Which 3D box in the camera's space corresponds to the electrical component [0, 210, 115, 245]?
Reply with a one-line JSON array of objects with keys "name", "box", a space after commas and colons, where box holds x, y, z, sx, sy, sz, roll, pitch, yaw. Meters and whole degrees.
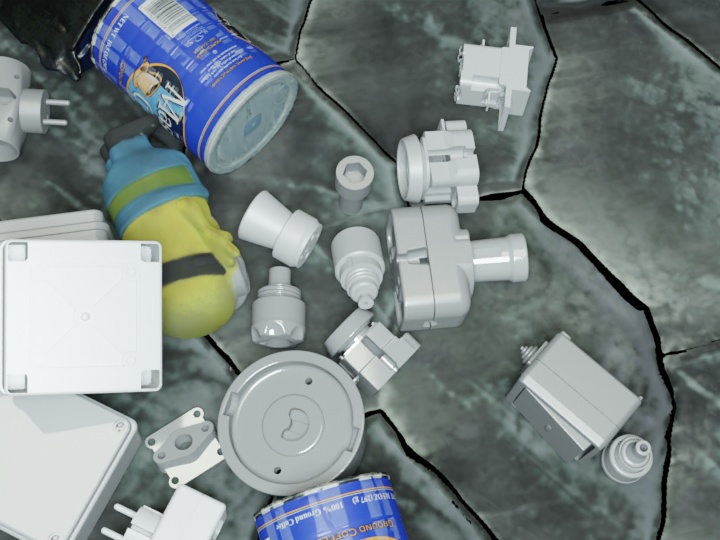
[{"name": "electrical component", "box": [-0.245, -0.002, 0.830, 0.113, 0.078, 0.057, -8, 73, -7]}]

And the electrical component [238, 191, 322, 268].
[{"name": "electrical component", "box": [-0.065, -0.032, 0.873, 0.055, 0.045, 0.045, 29, 70, 7]}]

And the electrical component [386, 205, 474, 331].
[{"name": "electrical component", "box": [0.057, -0.002, 0.865, 0.059, 0.053, 0.095, -4, 69, -6]}]

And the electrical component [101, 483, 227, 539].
[{"name": "electrical component", "box": [-0.148, 0.195, 0.776, 0.076, 0.047, 0.083, 25, 68, 4]}]

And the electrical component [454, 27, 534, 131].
[{"name": "electrical component", "box": [0.116, -0.168, 0.941, 0.064, 0.042, 0.081, 6, 68, 2]}]

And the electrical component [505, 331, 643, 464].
[{"name": "electrical component", "box": [0.156, 0.097, 0.829, 0.096, 0.061, 0.061, 41, 72, 11]}]

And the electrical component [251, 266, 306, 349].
[{"name": "electrical component", "box": [-0.064, 0.029, 0.850, 0.043, 0.043, 0.062, 1, 67, -4]}]

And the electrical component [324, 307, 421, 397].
[{"name": "electrical component", "box": [0.006, 0.062, 0.841, 0.055, 0.048, 0.066, 44, 72, 4]}]

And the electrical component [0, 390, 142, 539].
[{"name": "electrical component", "box": [-0.233, 0.140, 0.787, 0.109, 0.056, 0.108, 25, 69, 6]}]

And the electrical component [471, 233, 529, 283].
[{"name": "electrical component", "box": [0.112, -0.009, 0.880, 0.046, 0.040, 0.040, -5, 69, 1]}]

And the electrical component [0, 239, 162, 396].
[{"name": "electrical component", "box": [-0.197, 0.033, 0.758, 0.109, 0.056, 0.108, 0, 88, -20]}]

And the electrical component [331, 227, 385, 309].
[{"name": "electrical component", "box": [0.000, 0.000, 0.855, 0.040, 0.040, 0.078, -4, 42, -6]}]

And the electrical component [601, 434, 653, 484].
[{"name": "electrical component", "box": [0.206, 0.141, 0.816, 0.035, 0.061, 0.035, 1, 69, -3]}]

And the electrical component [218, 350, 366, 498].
[{"name": "electrical component", "box": [-0.046, 0.120, 0.803, 0.108, 0.060, 0.108, -3, 66, 7]}]

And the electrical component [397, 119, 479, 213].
[{"name": "electrical component", "box": [0.063, -0.085, 0.896, 0.057, 0.058, 0.078, -4, 69, -9]}]

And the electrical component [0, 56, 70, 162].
[{"name": "electrical component", "box": [-0.283, -0.133, 0.897, 0.079, 0.043, 0.077, 3, 68, -4]}]
